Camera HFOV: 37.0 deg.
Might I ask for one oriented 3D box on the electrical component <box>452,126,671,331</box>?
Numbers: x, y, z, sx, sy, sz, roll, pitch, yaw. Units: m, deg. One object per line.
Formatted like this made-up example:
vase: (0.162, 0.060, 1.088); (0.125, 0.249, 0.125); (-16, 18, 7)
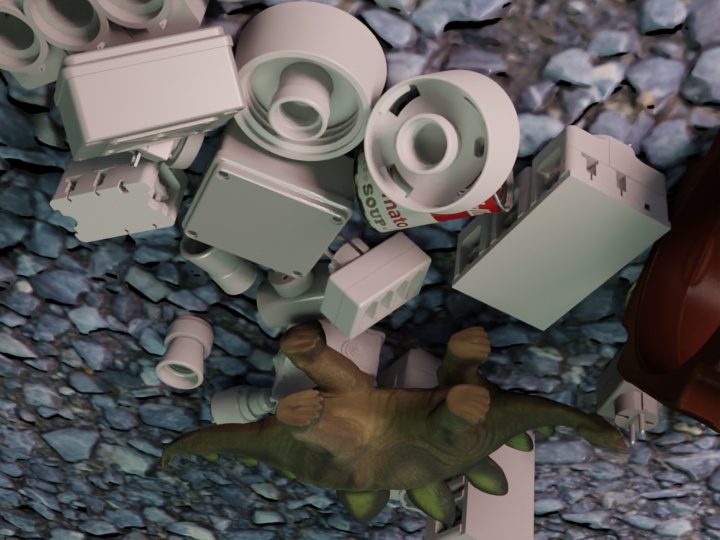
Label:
electrical component: (0.149, -0.031, 0.812); (0.089, 0.061, 0.150); (25, 137, -17)

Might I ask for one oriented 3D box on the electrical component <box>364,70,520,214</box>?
electrical component: (0.054, -0.087, 0.727); (0.099, 0.064, 0.099); (4, 98, 25)

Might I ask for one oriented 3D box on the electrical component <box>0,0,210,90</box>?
electrical component: (-0.183, -0.184, 0.703); (0.150, 0.061, 0.089); (-13, 135, 25)

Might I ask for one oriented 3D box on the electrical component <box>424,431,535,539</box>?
electrical component: (0.114, 0.212, 1.033); (0.089, 0.150, 0.062); (34, 133, -25)

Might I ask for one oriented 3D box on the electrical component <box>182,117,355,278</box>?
electrical component: (-0.069, -0.055, 0.826); (0.109, 0.056, 0.108); (21, 147, -13)

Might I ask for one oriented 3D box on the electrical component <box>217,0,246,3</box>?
electrical component: (-0.082, -0.207, 0.672); (0.044, 0.044, 0.065); (-1, 134, 13)

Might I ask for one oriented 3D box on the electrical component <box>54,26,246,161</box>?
electrical component: (-0.142, -0.114, 0.714); (0.109, 0.056, 0.109); (-16, -176, -18)

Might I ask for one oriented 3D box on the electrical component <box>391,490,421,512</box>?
electrical component: (0.072, 0.212, 1.112); (0.095, 0.059, 0.053); (10, 140, 0)

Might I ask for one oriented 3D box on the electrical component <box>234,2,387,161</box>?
electrical component: (-0.039, -0.123, 0.744); (0.108, 0.060, 0.108); (6, 140, 5)

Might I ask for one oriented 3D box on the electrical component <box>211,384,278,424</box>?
electrical component: (-0.112, 0.134, 1.074); (0.078, 0.040, 0.040); (-16, 133, 28)

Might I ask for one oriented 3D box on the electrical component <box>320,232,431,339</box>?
electrical component: (0.000, 0.000, 0.878); (0.076, 0.083, 0.047); (43, 144, 21)

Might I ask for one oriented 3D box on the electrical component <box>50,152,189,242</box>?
electrical component: (-0.187, -0.065, 0.847); (0.089, 0.055, 0.050); (-9, 136, 22)

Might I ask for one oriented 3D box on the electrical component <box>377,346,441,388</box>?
electrical component: (0.069, 0.121, 1.006); (0.096, 0.061, 0.061); (26, 137, -18)

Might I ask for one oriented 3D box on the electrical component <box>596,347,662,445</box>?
electrical component: (0.245, 0.117, 0.953); (0.047, 0.076, 0.065); (15, 139, -6)

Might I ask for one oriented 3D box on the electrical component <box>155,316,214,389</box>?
electrical component: (-0.163, 0.077, 1.007); (0.045, 0.055, 0.045); (6, 140, 5)

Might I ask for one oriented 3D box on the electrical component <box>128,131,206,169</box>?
electrical component: (-0.147, -0.104, 0.795); (0.055, 0.066, 0.048); (22, 174, -25)

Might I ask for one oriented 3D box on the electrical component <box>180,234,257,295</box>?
electrical component: (-0.116, -0.009, 0.910); (0.044, 0.044, 0.065); (-12, 140, 24)

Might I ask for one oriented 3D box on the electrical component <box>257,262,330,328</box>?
electrical component: (-0.053, 0.012, 0.917); (0.077, 0.043, 0.079); (-12, 134, 24)

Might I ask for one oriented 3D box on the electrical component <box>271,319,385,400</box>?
electrical component: (-0.032, 0.091, 1.001); (0.100, 0.048, 0.099); (15, 140, -7)
